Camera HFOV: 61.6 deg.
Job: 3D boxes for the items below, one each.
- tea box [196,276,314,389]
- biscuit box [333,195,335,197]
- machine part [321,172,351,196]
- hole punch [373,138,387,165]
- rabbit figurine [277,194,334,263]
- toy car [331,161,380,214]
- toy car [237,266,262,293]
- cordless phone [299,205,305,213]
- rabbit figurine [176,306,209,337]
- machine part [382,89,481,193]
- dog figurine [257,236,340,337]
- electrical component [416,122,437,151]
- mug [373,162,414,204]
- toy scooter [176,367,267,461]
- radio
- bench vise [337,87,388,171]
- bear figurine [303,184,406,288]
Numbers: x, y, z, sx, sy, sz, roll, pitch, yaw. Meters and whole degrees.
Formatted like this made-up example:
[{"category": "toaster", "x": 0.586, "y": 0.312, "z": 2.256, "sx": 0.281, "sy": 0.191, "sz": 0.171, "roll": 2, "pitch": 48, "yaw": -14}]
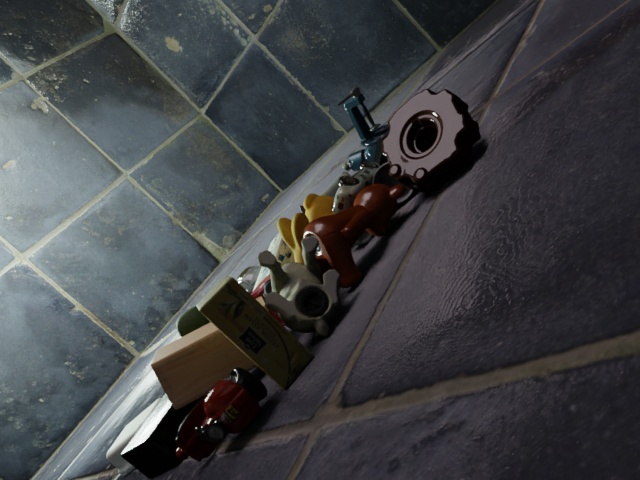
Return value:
[{"category": "tea box", "x": -0.099, "y": 0.133, "z": 0.796, "sx": 0.068, "sy": 0.169, "sz": 0.098, "roll": -48, "pitch": 8, "yaw": -13}, {"category": "biscuit box", "x": 0.007, "y": -0.037, "z": 1.371, "sx": 0.202, "sy": 0.059, "sz": 0.063, "roll": -46, "pitch": 8, "yaw": -1}, {"category": "machine part", "x": 0.034, "y": -0.104, "z": 1.484, "sx": 0.243, "sy": 0.079, "sz": 0.079, "roll": -47, "pitch": 10, "yaw": -6}, {"category": "hole punch", "x": 0.164, "y": -0.164, "z": 1.218, "sx": 0.142, "sy": 0.092, "sz": 0.115, "roll": -108, "pitch": 33, "yaw": -76}, {"category": "rabbit figurine", "x": -0.002, "y": -0.003, "z": 1.091, "sx": 0.122, "sy": 0.162, "sz": 0.173, "roll": -11, "pitch": 52, "yaw": 53}, {"category": "toy car", "x": 0.078, "y": -0.102, "z": 1.080, "sx": 0.202, "sy": 0.056, "sz": 0.073, "roll": -42, "pitch": -29, "yaw": -56}, {"category": "toy car", "x": -0.152, "y": 0.114, "z": 1.297, "sx": 0.109, "sy": 0.103, "sz": 0.161, "roll": -52, "pitch": 10, "yaw": -28}, {"category": "cordless phone", "x": 0.054, "y": -0.063, "z": 1.264, "sx": 0.184, "sy": 0.089, "sz": 0.146, "roll": -24, "pitch": -16, "yaw": 2}, {"category": "rabbit figurine", "x": -0.207, "y": 0.169, "z": 1.073, "sx": 0.159, "sy": 0.121, "sz": 0.170, "roll": -22, "pitch": -12, "yaw": 15}, {"category": "machine part", "x": 0.188, "y": -0.175, "z": 0.935, "sx": 0.179, "sy": 0.056, "sz": 0.179, "roll": -17, "pitch": 65, "yaw": 41}, {"category": "dog figurine", "x": -0.032, "y": 0.108, "z": 0.895, "sx": 0.121, "sy": 0.172, "sz": 0.190, "roll": -9, "pitch": -30, "yaw": -7}, {"category": "electrical component", "x": 0.215, "y": -0.206, "z": 1.037, "sx": 0.134, "sy": 0.115, "sz": 0.058, "roll": -41, "pitch": 15, "yaw": 25}, {"category": "mug", "x": 0.148, "y": -0.112, "z": 1.072, "sx": 0.109, "sy": 0.081, "sz": 0.107, "roll": -53, "pitch": -5, "yaw": 24}, {"category": "toy scooter", "x": -0.151, "y": 0.258, "z": 0.776, "sx": 0.135, "sy": 0.075, "sz": 0.184, "roll": -48, "pitch": 4, "yaw": -30}, {"category": "radio", "x": -0.260, "y": 0.319, "z": 1.000, "sx": 0.131, "sy": 0.073, "sz": 0.230, "roll": -40, "pitch": 10, "yaw": 34}, {"category": "bench vise", "x": 0.124, "y": -0.268, "z": 1.361, "sx": 0.224, "sy": 0.240, "sz": 0.129, "roll": -10, "pitch": 30, "yaw": 46}, {"category": "bear figurine", "x": 0.069, "y": -0.015, "z": 0.940, "sx": 0.196, "sy": 0.131, "sz": 0.120, "roll": -27, "pitch": 14, "yaw": -31}]
